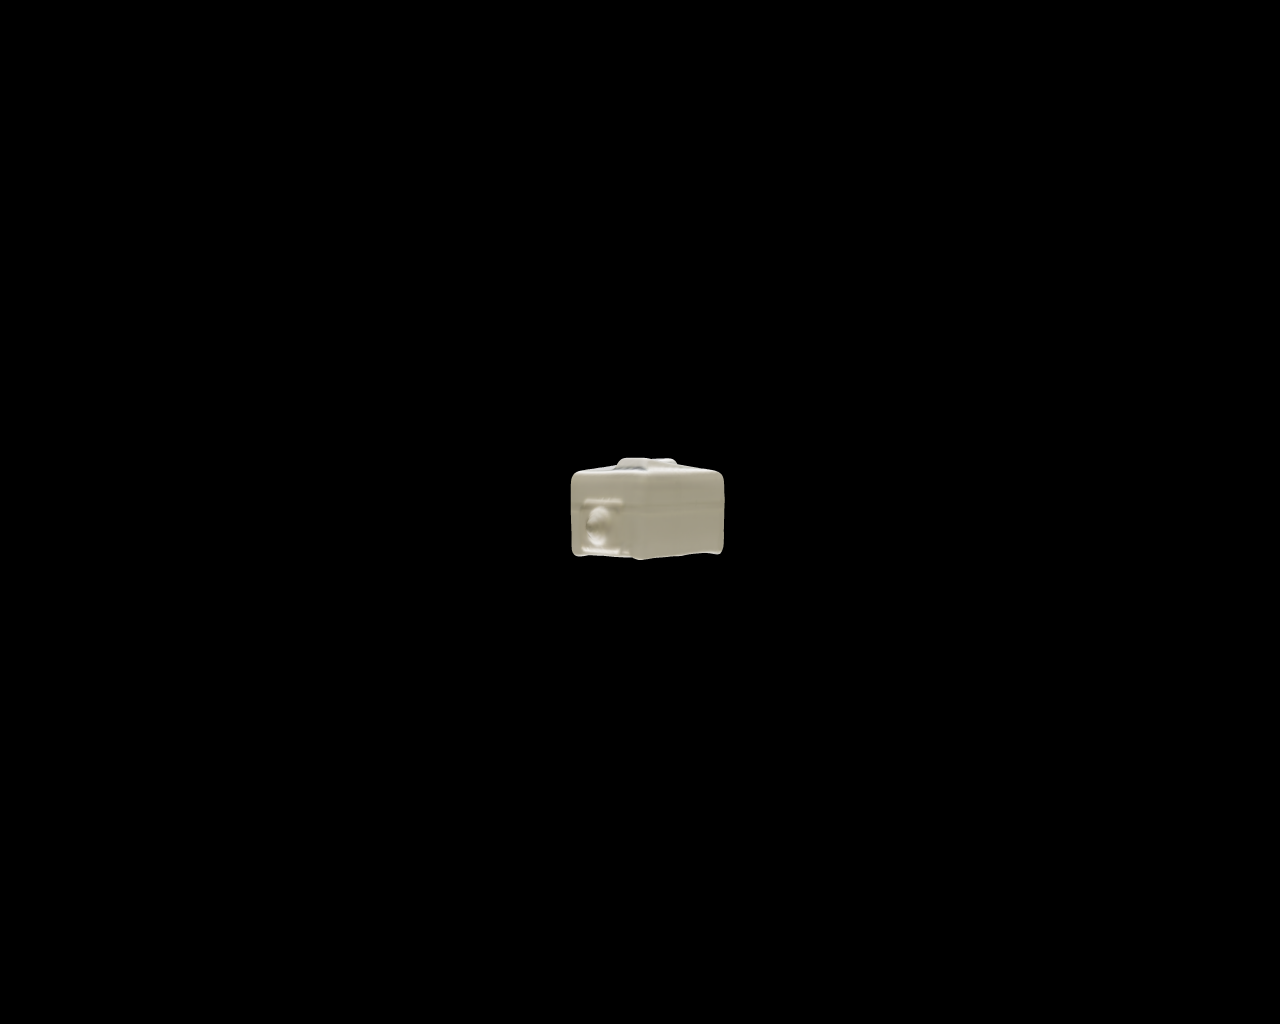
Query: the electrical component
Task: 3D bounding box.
[{"bbox_3d":[0.001,-0.003,0.650,0.062,0.061,0.096,2,3,43],"label":"electrical component"}]
